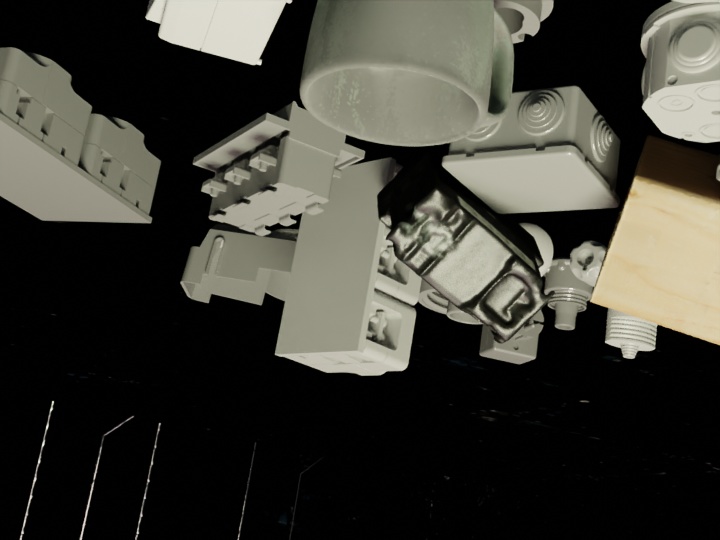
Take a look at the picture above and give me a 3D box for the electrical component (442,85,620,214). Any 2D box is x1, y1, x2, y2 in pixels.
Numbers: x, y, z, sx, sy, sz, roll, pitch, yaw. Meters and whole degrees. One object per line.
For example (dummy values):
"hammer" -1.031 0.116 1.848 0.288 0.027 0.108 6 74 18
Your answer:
"electrical component" 0.112 -0.076 0.688 0.100 0.048 0.100 -1 161 32

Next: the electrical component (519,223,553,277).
"electrical component" 0.140 -0.011 0.906 0.048 0.048 0.062 5 170 15

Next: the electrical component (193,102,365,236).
"electrical component" -0.064 -0.069 0.781 0.079 0.063 0.121 18 162 -29

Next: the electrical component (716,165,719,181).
"electrical component" 0.251 -0.078 0.580 0.061 0.061 0.096 17 162 -24

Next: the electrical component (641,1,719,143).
"electrical component" 0.184 -0.103 0.550 0.080 0.051 0.080 8 164 2

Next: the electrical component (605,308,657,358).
"electrical component" 0.240 0.037 0.946 0.043 0.081 0.043 8 164 2

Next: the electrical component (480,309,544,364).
"electrical component" 0.158 0.053 1.071 0.047 0.065 0.077 13 163 -14

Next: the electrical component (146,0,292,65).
"electrical component" -0.067 -0.146 0.522 0.061 0.061 0.096 13 164 -14

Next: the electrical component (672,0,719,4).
"electrical component" 0.144 -0.146 0.425 0.080 0.051 0.080 8 164 2

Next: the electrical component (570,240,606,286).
"electrical component" 0.204 -0.002 0.916 0.035 0.035 0.061 -2 162 35

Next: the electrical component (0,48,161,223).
"electrical component" -0.240 -0.096 0.790 0.105 0.060 0.186 2 162 22

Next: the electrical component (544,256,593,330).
"electrical component" 0.185 0.021 0.955 0.048 0.062 0.048 8 164 2

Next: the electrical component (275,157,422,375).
"electrical component" 0.000 0.000 0.825 0.089 0.150 0.062 -7 157 44

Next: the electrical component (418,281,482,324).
"electrical component" 0.103 0.015 0.982 0.108 0.060 0.108 8 164 2
